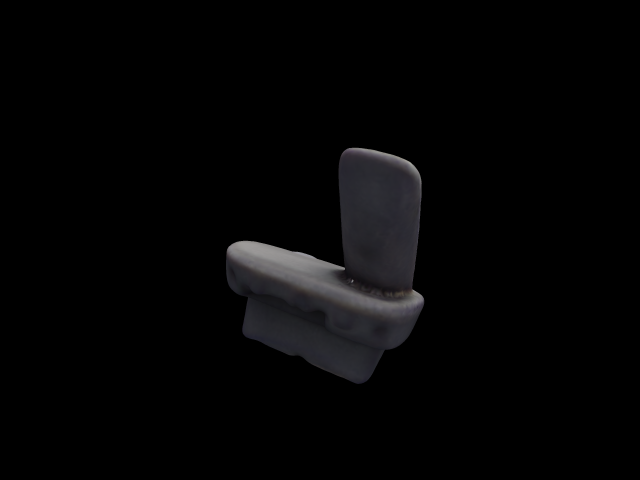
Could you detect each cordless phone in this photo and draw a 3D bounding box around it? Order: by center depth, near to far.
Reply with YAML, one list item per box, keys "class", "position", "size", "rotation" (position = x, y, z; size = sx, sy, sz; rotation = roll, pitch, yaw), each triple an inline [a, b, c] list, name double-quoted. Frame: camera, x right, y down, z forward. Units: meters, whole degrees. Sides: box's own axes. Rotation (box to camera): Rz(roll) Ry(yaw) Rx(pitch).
- class: "cordless phone"
  position: [0.004, 0.001, 0.400]
  size: [0.147, 0.185, 0.094]
  rotation: [15, 46, 15]
